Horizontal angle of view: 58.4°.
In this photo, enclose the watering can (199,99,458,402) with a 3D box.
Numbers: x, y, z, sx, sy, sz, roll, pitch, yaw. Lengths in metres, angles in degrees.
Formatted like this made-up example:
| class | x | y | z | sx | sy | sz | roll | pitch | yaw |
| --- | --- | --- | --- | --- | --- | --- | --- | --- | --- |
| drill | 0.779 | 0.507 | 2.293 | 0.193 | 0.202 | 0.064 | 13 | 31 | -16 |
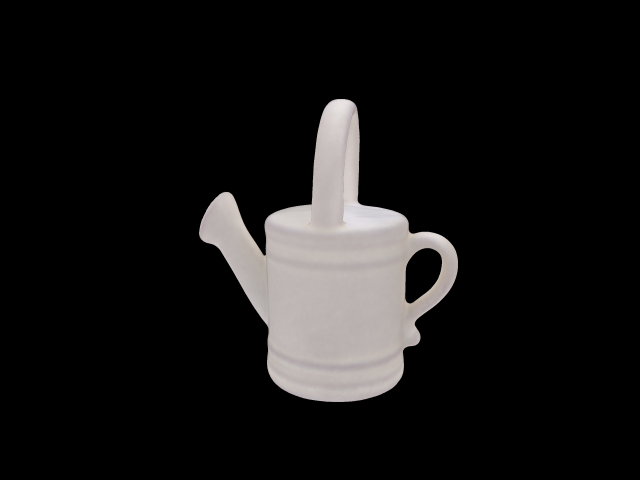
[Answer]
| class | x | y | z | sx | sy | sz | roll | pitch | yaw |
| --- | --- | --- | --- | --- | --- | --- | --- | --- | --- |
| watering can | 0.003 | 0.002 | 0.398 | 0.173 | 0.194 | 0.100 | -2 | 14 | -9 |
